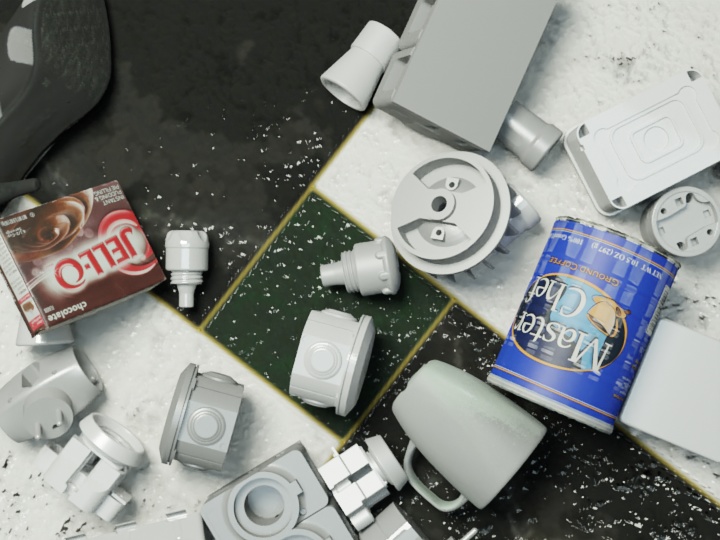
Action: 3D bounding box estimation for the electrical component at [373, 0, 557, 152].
[{"bbox_3d":[0.084,-0.179,0.848,0.089,0.062,0.150,25,88,-17],"label":"electrical component"}]

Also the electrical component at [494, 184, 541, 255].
[{"bbox_3d":[0.116,-0.040,0.864,0.046,0.040,0.040,-42,89,4],"label":"electrical component"}]

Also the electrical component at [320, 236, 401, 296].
[{"bbox_3d":[0.000,0.000,0.859,0.062,0.048,0.048,-9,88,6],"label":"electrical component"}]

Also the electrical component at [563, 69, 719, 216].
[{"bbox_3d":[0.229,-0.100,0.858,0.113,0.057,0.078,-27,89,-2],"label":"electrical component"}]

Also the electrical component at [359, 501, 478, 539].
[{"bbox_3d":[0.071,0.235,0.847,0.074,0.052,0.138,-42,89,-2],"label":"electrical component"}]

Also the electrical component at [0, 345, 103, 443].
[{"bbox_3d":[-0.243,0.105,0.836,0.077,0.079,0.043,-32,119,-2],"label":"electrical component"}]

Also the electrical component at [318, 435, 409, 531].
[{"bbox_3d":[0.004,0.163,0.850,0.055,0.048,0.066,-34,66,-3],"label":"electrical component"}]

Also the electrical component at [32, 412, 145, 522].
[{"bbox_3d":[-0.207,0.150,0.845,0.078,0.058,0.057,38,91,1],"label":"electrical component"}]

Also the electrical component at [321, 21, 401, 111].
[{"bbox_3d":[0.004,-0.167,0.866,0.044,0.044,0.065,36,83,0],"label":"electrical component"}]

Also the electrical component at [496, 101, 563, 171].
[{"bbox_3d":[0.134,-0.109,0.867,0.046,0.040,0.040,40,88,6],"label":"electrical component"}]

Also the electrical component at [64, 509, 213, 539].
[{"bbox_3d":[-0.174,0.233,0.835,0.121,0.078,0.063,-13,59,-1],"label":"electrical component"}]

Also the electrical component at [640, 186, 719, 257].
[{"bbox_3d":[0.255,-0.037,0.861,0.055,0.047,0.055,0,88,-1],"label":"electrical component"}]

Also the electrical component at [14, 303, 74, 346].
[{"bbox_3d":[-0.251,0.032,0.854,0.045,0.045,0.055,-3,88,-1],"label":"electrical component"}]

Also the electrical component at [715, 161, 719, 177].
[{"bbox_3d":[0.338,-0.073,0.859,0.089,0.055,0.050,38,88,0],"label":"electrical component"}]

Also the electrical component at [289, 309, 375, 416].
[{"bbox_3d":[-0.021,0.070,0.839,0.051,0.080,0.080,15,88,5],"label":"electrical component"}]

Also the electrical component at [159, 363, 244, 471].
[{"bbox_3d":[-0.123,0.116,0.836,0.051,0.080,0.080,16,88,-6],"label":"electrical component"}]

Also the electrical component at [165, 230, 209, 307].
[{"bbox_3d":[-0.139,-0.001,0.862,0.035,0.035,0.061,1,90,-1],"label":"electrical component"}]

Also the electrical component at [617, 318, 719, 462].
[{"bbox_3d":[0.257,0.094,0.856,0.100,0.048,0.099,23,88,0],"label":"electrical component"}]

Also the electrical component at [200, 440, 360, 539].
[{"bbox_3d":[-0.048,0.223,0.841,0.089,0.061,0.150,-31,89,-2],"label":"electrical component"}]
